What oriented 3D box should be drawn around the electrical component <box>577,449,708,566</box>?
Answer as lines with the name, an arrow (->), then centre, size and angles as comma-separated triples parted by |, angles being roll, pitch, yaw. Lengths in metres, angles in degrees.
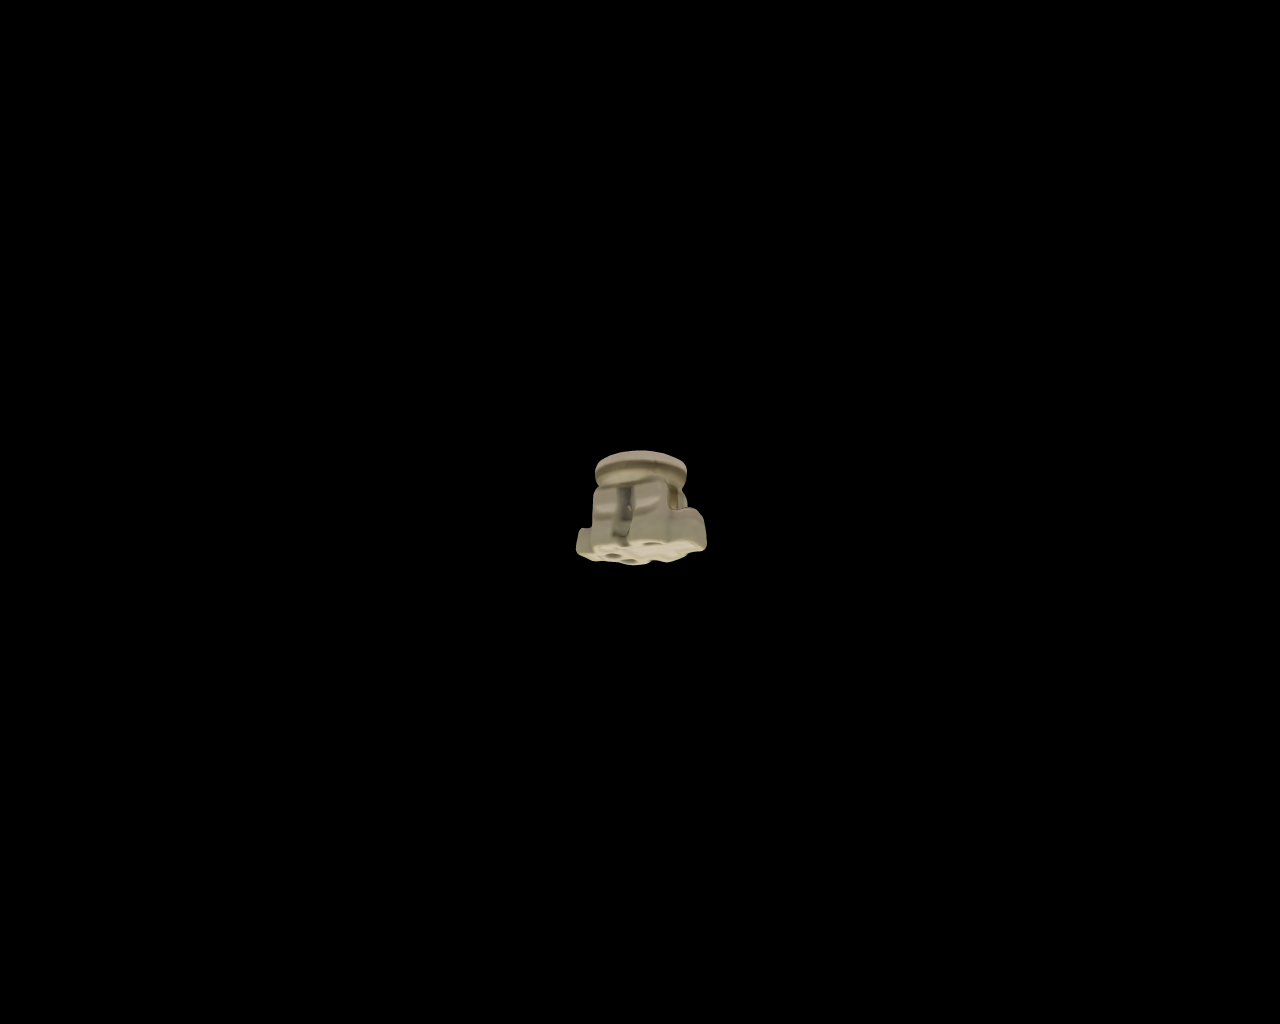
electrical component -> 0.001, -0.003, 0.650 | 0.078, 0.057, 0.058 | -8, -19, 24
